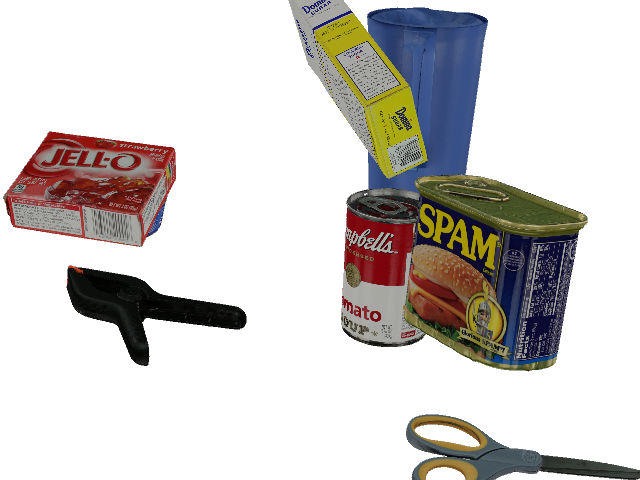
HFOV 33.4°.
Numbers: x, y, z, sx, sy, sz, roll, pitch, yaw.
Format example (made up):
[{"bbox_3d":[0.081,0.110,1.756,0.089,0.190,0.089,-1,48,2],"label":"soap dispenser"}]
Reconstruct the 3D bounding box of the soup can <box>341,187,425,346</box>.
[{"bbox_3d":[0.051,0.019,0.795,0.068,0.102,0.068,2,22,-1],"label":"soup can"}]

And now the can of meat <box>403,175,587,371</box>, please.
[{"bbox_3d":[0.092,0.016,0.593,0.057,0.084,0.102,-5,20,-31],"label":"can of meat"}]

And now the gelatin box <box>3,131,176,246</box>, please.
[{"bbox_3d":[-0.145,-0.035,0.680,0.089,0.030,0.073,9,40,8],"label":"gelatin box"}]

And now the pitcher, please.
[{"bbox_3d":[0.111,-0.137,1.210,0.149,0.243,0.145,-12,25,-31],"label":"pitcher"}]

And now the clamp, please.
[{"bbox_3d":[-0.208,0.075,1.161,0.210,0.036,0.164,18,20,25],"label":"clamp"}]

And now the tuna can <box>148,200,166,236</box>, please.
[{"bbox_3d":[-0.189,-0.036,1.005,0.086,0.034,0.086,12,29,-7],"label":"tuna can"}]

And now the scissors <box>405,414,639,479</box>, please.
[{"bbox_3d":[0.164,0.198,0.899,0.202,0.016,0.096,16,41,15],"label":"scissors"}]

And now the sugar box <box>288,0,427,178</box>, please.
[{"bbox_3d":[0.031,-0.144,0.924,0.048,0.176,0.093,-24,-40,-3],"label":"sugar box"}]
